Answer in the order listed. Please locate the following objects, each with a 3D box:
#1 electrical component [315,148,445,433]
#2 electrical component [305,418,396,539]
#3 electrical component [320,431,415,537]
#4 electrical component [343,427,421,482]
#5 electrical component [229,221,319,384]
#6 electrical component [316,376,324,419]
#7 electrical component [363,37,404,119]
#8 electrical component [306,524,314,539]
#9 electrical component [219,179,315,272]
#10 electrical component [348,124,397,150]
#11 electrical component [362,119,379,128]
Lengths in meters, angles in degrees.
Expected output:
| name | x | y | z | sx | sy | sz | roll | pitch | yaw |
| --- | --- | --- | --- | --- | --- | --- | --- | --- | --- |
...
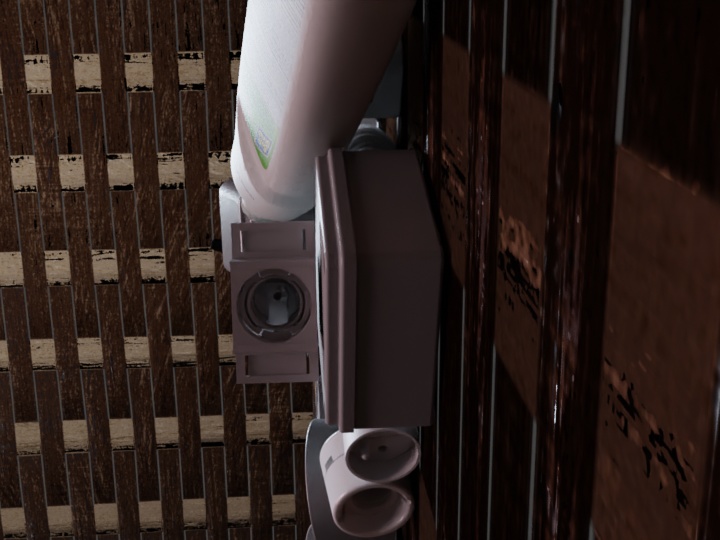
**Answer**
| name | x | y | z | sx | sy | sz | roll | pitch | yaw |
| --- | --- | --- | --- | --- | --- | --- | --- | --- | --- |
| electrical component | 0.007 | 0.008 | 0.551 | 0.108 | 0.056 | 0.108 | -98 | 7 | -56 |
| electrical component | -0.006 | 0.151 | 0.738 | 0.099 | 0.064 | 0.099 | 178 | 90 | -86 |
| electrical component | 0.005 | 0.129 | 0.658 | 0.047 | 0.055 | 0.055 | -103 | 11 | -52 |
| electrical component | 0.010 | 0.081 | 0.638 | 0.081 | 0.043 | 0.043 | -98 | 7 | -53 |
| electrical component | -0.043 | 0.015 | 0.549 | 0.064 | 0.042 | 0.081 | -117 | 26 | -84 |
| electrical component | -0.008 | 0.116 | 0.839 | 0.080 | 0.051 | 0.080 | 178 | 90 | -86 |
| electrical component | -0.008 | -0.139 | 0.671 | 0.053 | 0.059 | 0.095 | 93 | 174 | -47 |
| electrical component | -0.011 | 0.250 | 0.856 | 0.099 | 0.064 | 0.099 | 178 | 90 | -86 |
| electrical component | -0.045 | -0.033 | 0.824 | 0.057 | 0.113 | 0.078 | 28 | 123 | 58 |
| electrical component | 0.004 | -0.068 | 0.669 | 0.078 | 0.040 | 0.040 | -110 | 19 | -77 |
| electrical component | -0.016 | -0.092 | 0.780 | 0.042 | 0.064 | 0.081 | 95 | 171 | -56 |
